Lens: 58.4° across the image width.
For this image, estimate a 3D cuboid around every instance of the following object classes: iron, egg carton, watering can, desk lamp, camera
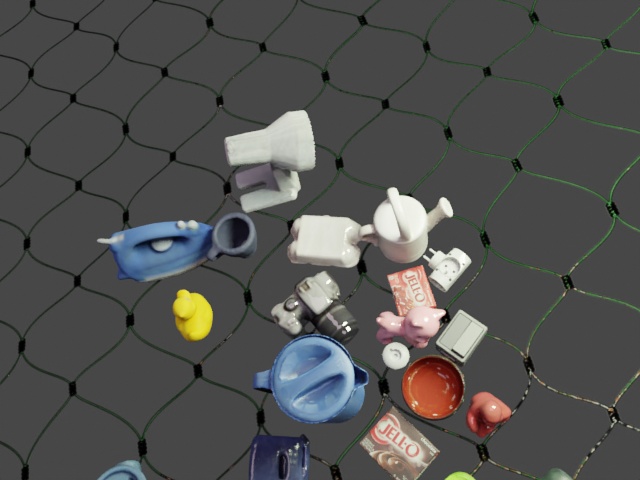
[{"bbox_3d":[-0.320,-0.001,1.188,0.258,0.142,0.118,-15,67,5],"label":"iron"},{"bbox_3d":[0.011,0.004,1.163,0.150,0.069,0.107,3,70,12],"label":"egg carton"},{"bbox_3d":[0.159,-0.037,1.083,0.173,0.194,0.100,-35,67,-3],"label":"watering can"},{"bbox_3d":[-0.098,-0.159,1.168,0.203,0.214,0.118,-17,67,4],"label":"desk lamp"},{"bbox_3d":[-0.003,0.147,1.093,0.143,0.101,0.136,-40,67,-6],"label":"camera"}]

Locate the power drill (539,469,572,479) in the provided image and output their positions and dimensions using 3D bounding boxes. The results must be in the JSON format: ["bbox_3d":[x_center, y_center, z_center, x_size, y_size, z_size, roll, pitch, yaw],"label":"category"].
[{"bbox_3d":[0.291,0.442,0.865,0.230,0.209,0.075,-42,67,-7],"label":"power drill"}]

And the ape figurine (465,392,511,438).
[{"bbox_3d":[0.289,0.298,0.984,0.077,0.092,0.076,-4,68,9],"label":"ape figurine"}]

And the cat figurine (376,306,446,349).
[{"bbox_3d":[0.164,0.155,1.049,0.127,0.118,0.067,2,70,12],"label":"cat figurine"}]

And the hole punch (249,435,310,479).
[{"bbox_3d":[-0.070,0.399,1.014,0.101,0.091,0.108,-2,69,10],"label":"hole punch"}]

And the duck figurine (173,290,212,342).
[{"bbox_3d":[-0.264,0.149,1.150,0.077,0.086,0.104,-16,67,5],"label":"duck figurine"}]

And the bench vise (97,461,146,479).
[{"bbox_3d":[-0.334,0.473,0.965,0.121,0.220,0.207,-41,67,-6],"label":"bench vise"}]

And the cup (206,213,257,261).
[{"bbox_3d":[-0.176,0.011,1.182,0.118,0.095,0.091,-44,68,-7],"label":"cup"}]
